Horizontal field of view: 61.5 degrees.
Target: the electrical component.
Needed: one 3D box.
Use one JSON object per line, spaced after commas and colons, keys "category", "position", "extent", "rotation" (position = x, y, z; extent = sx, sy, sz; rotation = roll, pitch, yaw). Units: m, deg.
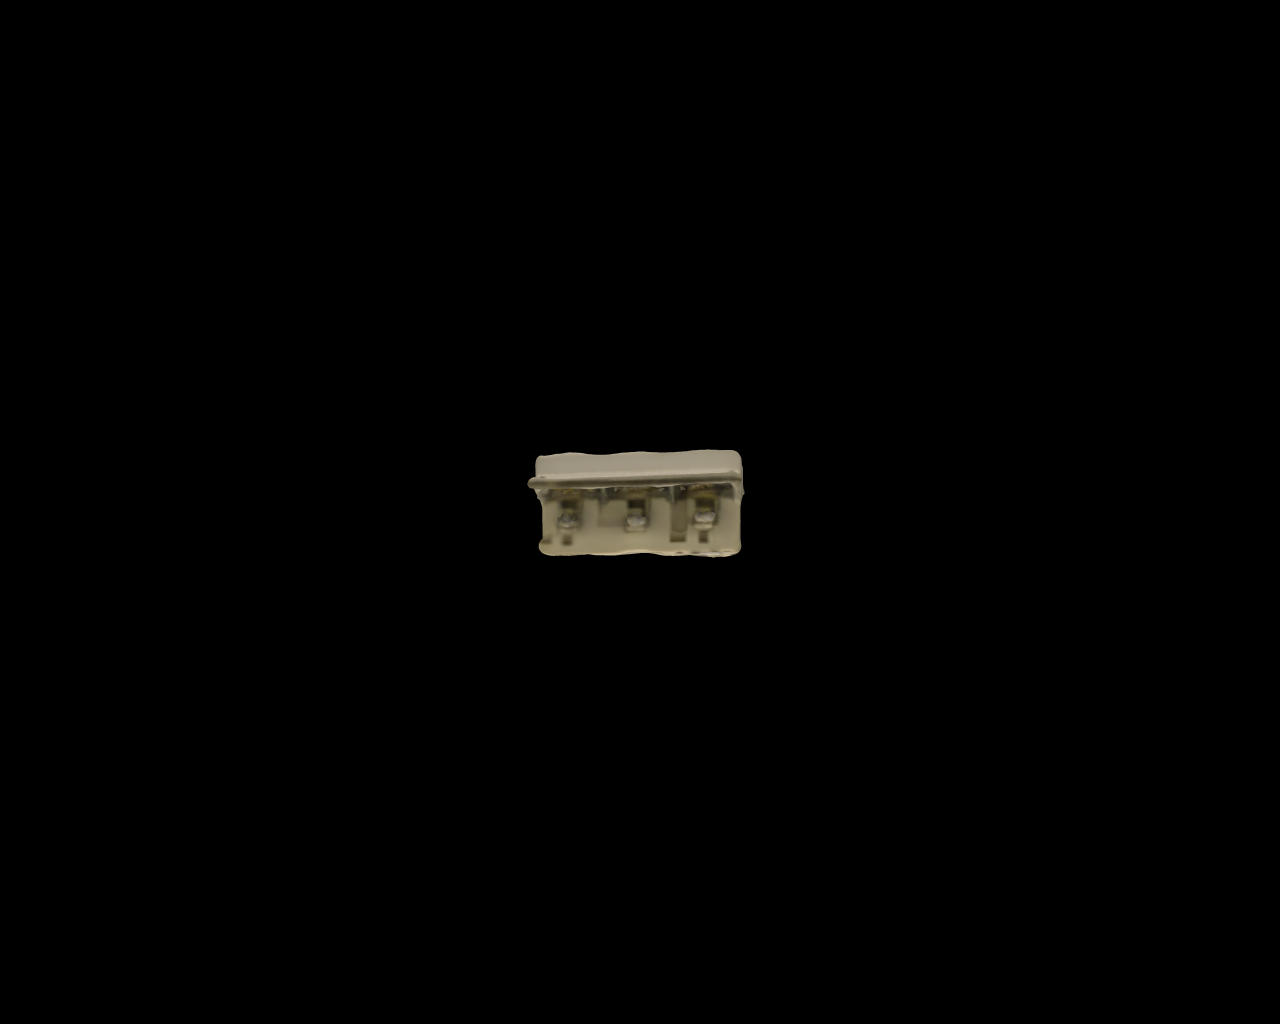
{"category": "electrical component", "position": [0.001, -0.003, 0.650], "extent": [0.121, 0.063, 0.078], "rotation": [0, -4, 7]}
